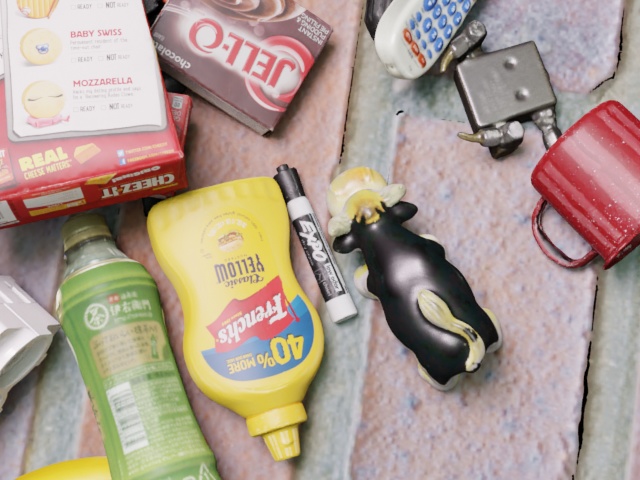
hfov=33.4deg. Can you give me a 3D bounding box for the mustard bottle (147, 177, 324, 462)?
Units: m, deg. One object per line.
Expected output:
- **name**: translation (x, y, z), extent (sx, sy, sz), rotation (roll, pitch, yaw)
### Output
- **mustard bottle**: translation (-0.050, 0.057, 0.735), extent (0.096, 0.058, 0.191), rotation (-14, 79, -16)

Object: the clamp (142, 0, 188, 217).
- **clamp**: translation (-0.134, -0.104, 0.783), extent (0.120, 0.039, 0.171), rotation (34, 82, -7)

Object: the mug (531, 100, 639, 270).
- **mug**: translation (0.192, -0.032, 0.728), extent (0.081, 0.093, 0.117), rotation (48, 122, 15)

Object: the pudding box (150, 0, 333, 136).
- **pudding box**: translation (-0.060, -0.142, 0.767), extent (0.113, 0.039, 0.090), rotation (31, 79, -9)

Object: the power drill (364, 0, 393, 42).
- **power drill**: translation (-0.004, -0.237, 0.789), extent (0.187, 0.057, 0.184), rotation (9, 76, 3)

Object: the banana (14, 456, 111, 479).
- **banana**: translation (-0.210, 0.202, 0.735), extent (0.198, 0.037, 0.069), rotation (-41, 104, -2)

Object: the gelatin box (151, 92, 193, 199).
- **gelatin box**: translation (-0.139, -0.071, 0.746), extent (0.089, 0.030, 0.073), rotation (10, 86, -4)

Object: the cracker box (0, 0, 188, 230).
- **cracker box**: translation (-0.189, -0.120, 0.690), extent (0.164, 0.072, 0.214), rotation (-14, 75, -8)

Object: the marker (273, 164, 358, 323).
- **marker**: translation (-0.005, 0.001, 0.763), extent (0.020, 0.020, 0.121), rotation (-23, 79, -1)
